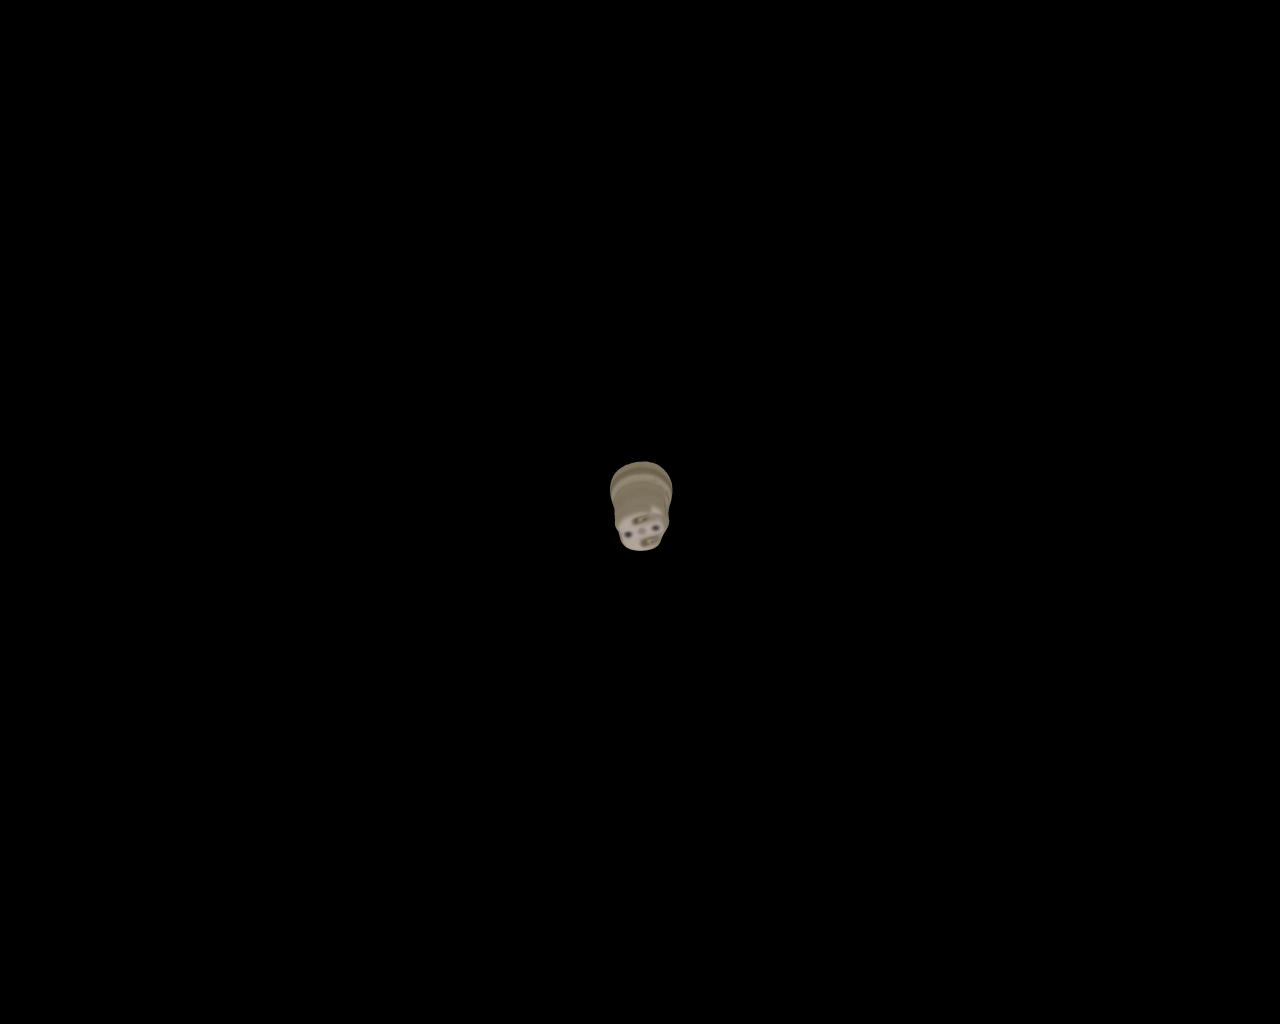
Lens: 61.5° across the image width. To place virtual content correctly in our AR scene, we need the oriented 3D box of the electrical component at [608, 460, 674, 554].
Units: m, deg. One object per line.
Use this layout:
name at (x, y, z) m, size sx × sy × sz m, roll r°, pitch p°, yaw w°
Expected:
electrical component at (0.001, -0.003, 0.650) m, size 0.040 × 0.040 × 0.046 m, roll 0°, pitch 40°, yaw 0°
